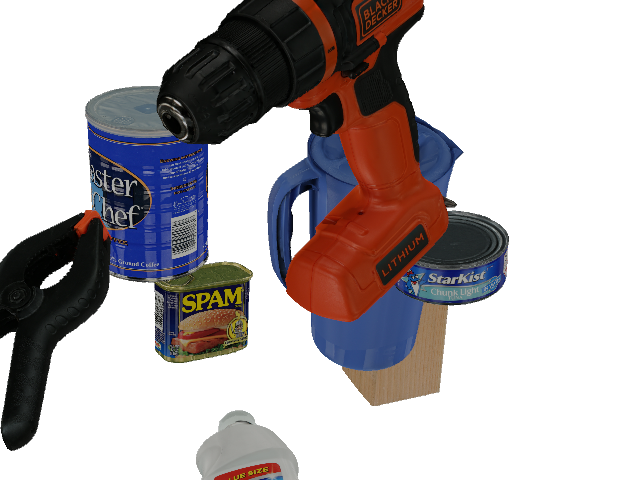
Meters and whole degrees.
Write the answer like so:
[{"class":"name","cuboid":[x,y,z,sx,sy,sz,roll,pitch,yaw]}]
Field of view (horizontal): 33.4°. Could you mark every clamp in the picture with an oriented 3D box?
[{"class":"clamp","cuboid":[-0.202,0.048,0.692,0.120,0.171,0.039,15,-37,15]}]

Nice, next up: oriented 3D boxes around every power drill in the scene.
[{"class":"power drill","cuboid":[0.005,-0.050,0.542,0.057,0.187,0.184,25,52,34]}]

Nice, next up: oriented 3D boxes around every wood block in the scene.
[{"class":"wood block","cuboid":[0.085,0.071,1.207,0.090,0.206,0.090,-9,27,-21]}]

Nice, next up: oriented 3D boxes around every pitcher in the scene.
[{"class":"pitcher","cuboid":[0.039,0.009,1.020,0.149,0.243,0.144,15,39,14]}]

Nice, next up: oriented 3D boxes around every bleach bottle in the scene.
[{"class":"bleach bottle","cuboid":[-0.057,0.210,0.746,0.102,0.068,0.251,-6,31,-6]}]

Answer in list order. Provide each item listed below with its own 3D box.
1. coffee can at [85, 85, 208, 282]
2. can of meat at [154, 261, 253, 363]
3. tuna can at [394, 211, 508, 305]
[{"class":"coffee can","cuboid":[-0.147,-0.050,0.918,0.103,0.140,0.103,2,28,-1]},{"class":"can of meat","cuboid":[-0.122,0.074,1.105,0.101,0.084,0.058,-8,20,-31]},{"class":"tuna can","cuboid":[0.092,0.012,0.771,0.086,0.034,0.086,-3,28,1]}]
